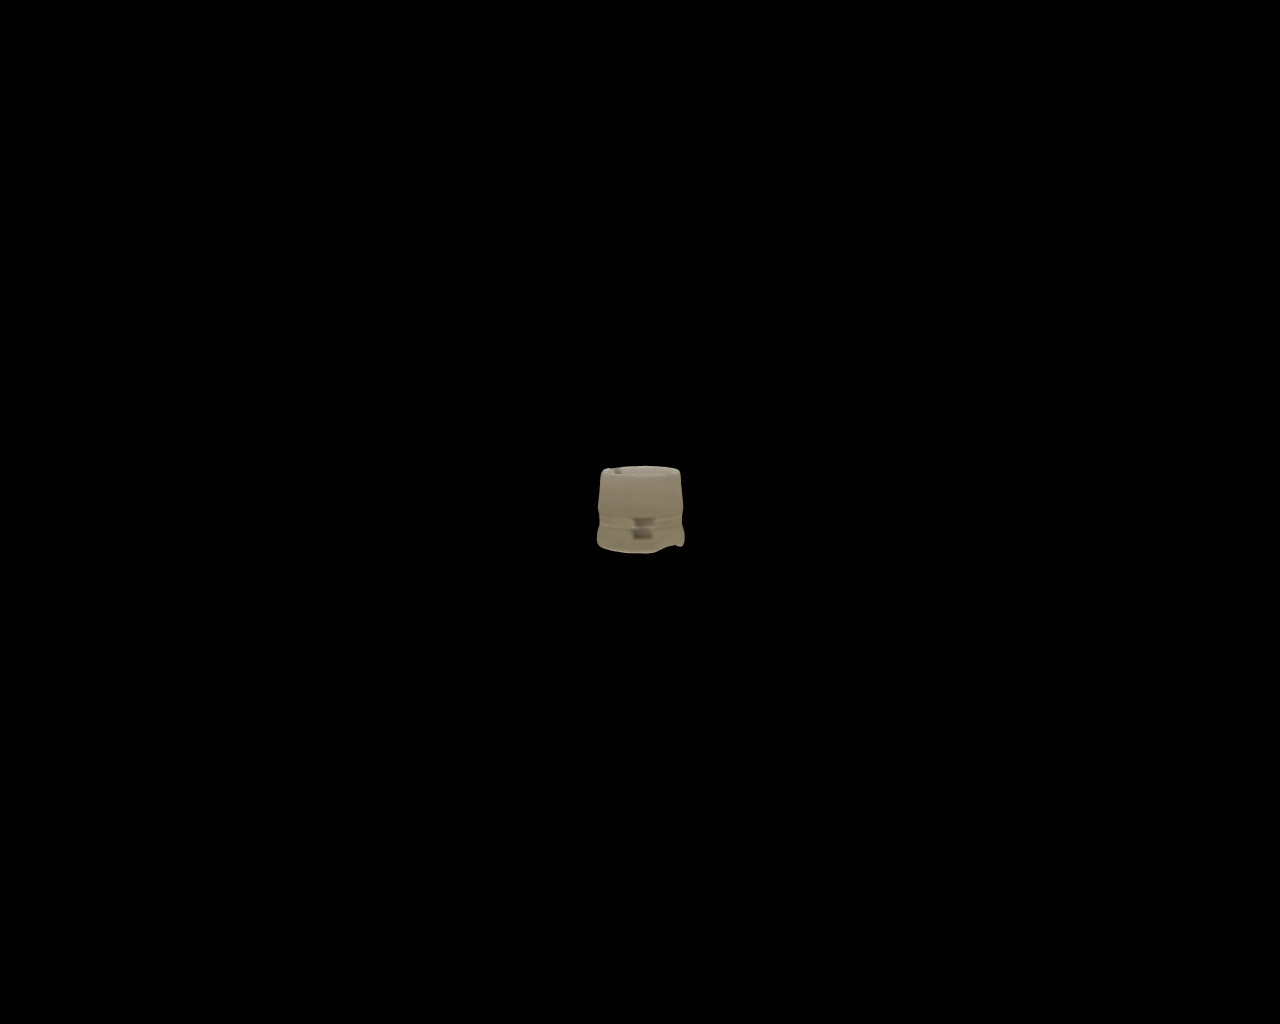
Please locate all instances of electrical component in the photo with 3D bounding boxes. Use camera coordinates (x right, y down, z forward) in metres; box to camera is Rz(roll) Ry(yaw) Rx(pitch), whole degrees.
[{"bbox_3d":[0.001,-0.003,0.650,0.055,0.047,0.055,0,9,0],"label":"electrical component"}]
